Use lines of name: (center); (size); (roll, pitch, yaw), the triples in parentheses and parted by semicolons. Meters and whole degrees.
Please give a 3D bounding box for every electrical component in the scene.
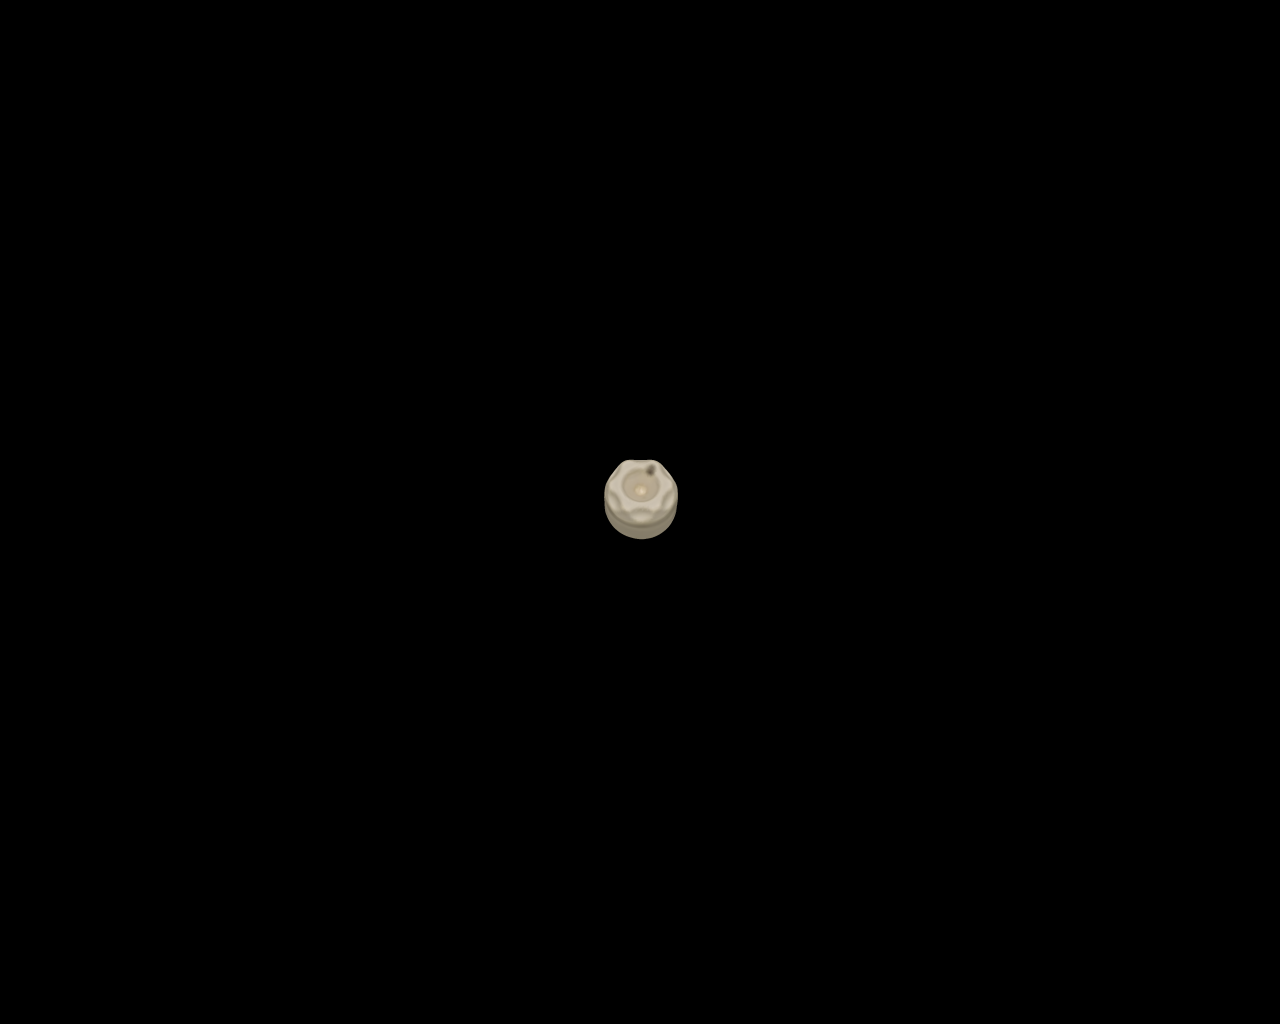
electrical component: (0.001, -0.003, 0.650); (0.043, 0.043, 0.062); (0, -27, 0)
